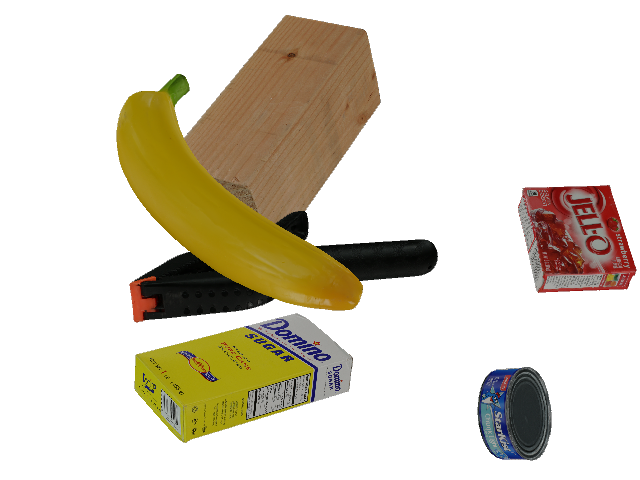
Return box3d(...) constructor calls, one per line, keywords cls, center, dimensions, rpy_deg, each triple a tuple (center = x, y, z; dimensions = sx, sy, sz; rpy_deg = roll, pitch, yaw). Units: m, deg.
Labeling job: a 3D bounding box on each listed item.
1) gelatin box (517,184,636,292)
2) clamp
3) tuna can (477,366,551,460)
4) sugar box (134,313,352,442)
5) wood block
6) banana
box3d(cls="gelatin box", center=(0.201, -0.003, 0.845), dimensions=(0.073, 0.089, 0.030), rpy_deg=(-2, -37, -4))
box3d(cls="clamp", center=(-0.033, 0.019, 0.751), dimensions=(0.209, 0.036, 0.165), rpy_deg=(-18, 19, -42))
box3d(cls="tuna can", center=(0.181, 0.162, 0.996), dimensions=(0.034, 0.086, 0.085), rpy_deg=(-9, -5, 38))
box3d(cls="sugar box", center=(-0.068, 0.119, 0.962), dimensions=(0.175, 0.048, 0.093), rpy_deg=(-15, 33, -32))
box3d(cls="wood block", center=(-0.037, -0.096, 0.942), dimensions=(0.091, 0.205, 0.090), rpy_deg=(17, -35, 27))
box3d(cls="banana", center=(-0.057, -0.026, 0.561), dimensions=(0.069, 0.198, 0.037), rpy_deg=(-26, -34, -20))
